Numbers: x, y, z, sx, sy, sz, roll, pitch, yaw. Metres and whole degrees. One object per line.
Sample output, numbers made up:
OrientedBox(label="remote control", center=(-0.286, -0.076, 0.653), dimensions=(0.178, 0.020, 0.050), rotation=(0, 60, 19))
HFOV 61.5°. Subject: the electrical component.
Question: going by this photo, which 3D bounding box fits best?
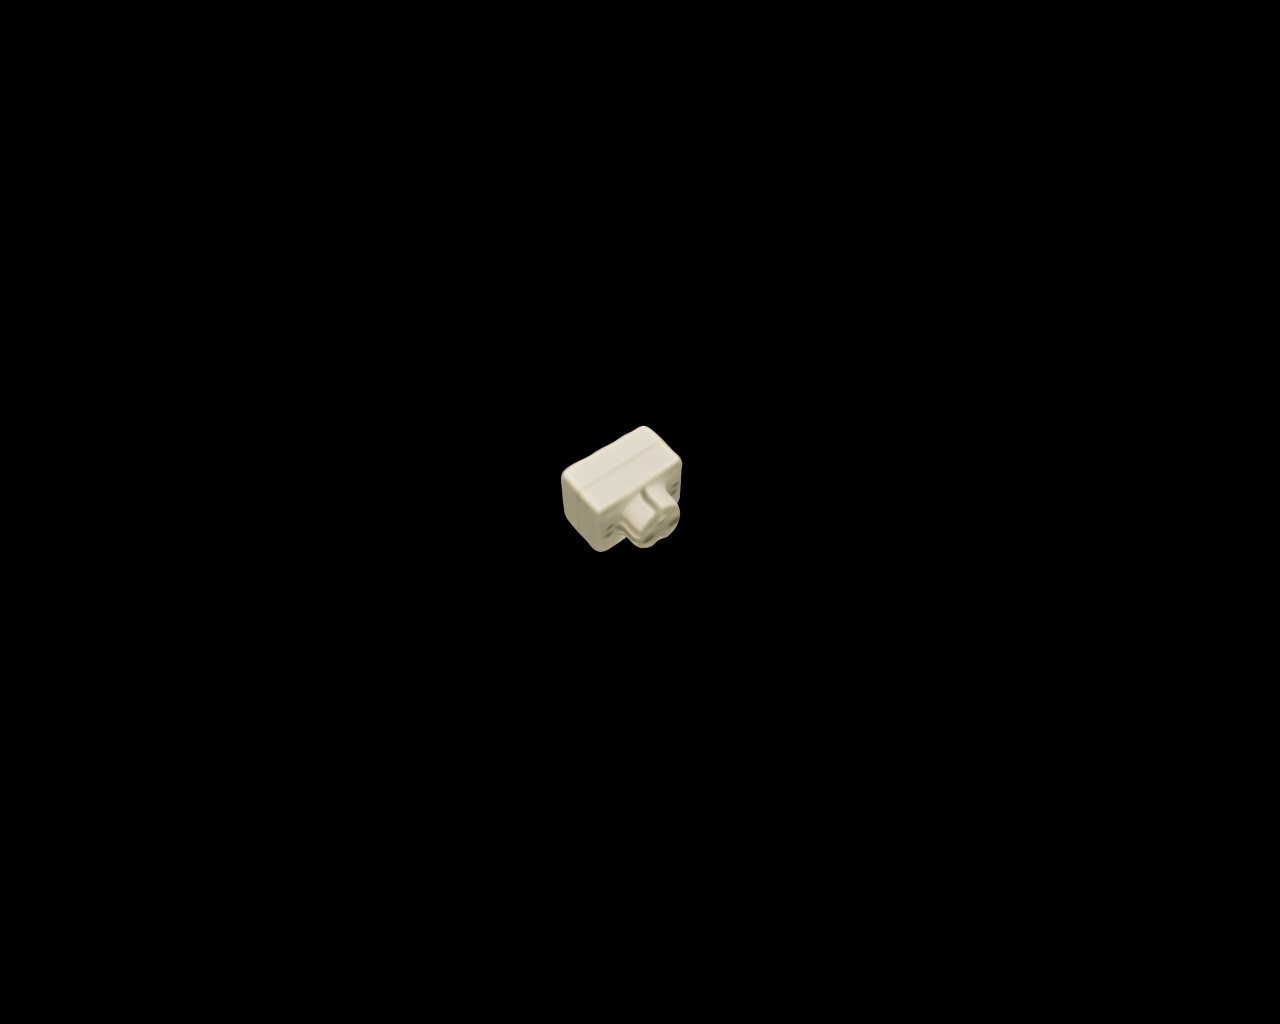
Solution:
OrientedBox(label="electrical component", center=(0.001, -0.003, 0.650), dimensions=(0.066, 0.077, 0.047), rotation=(-33, -29, -21))
